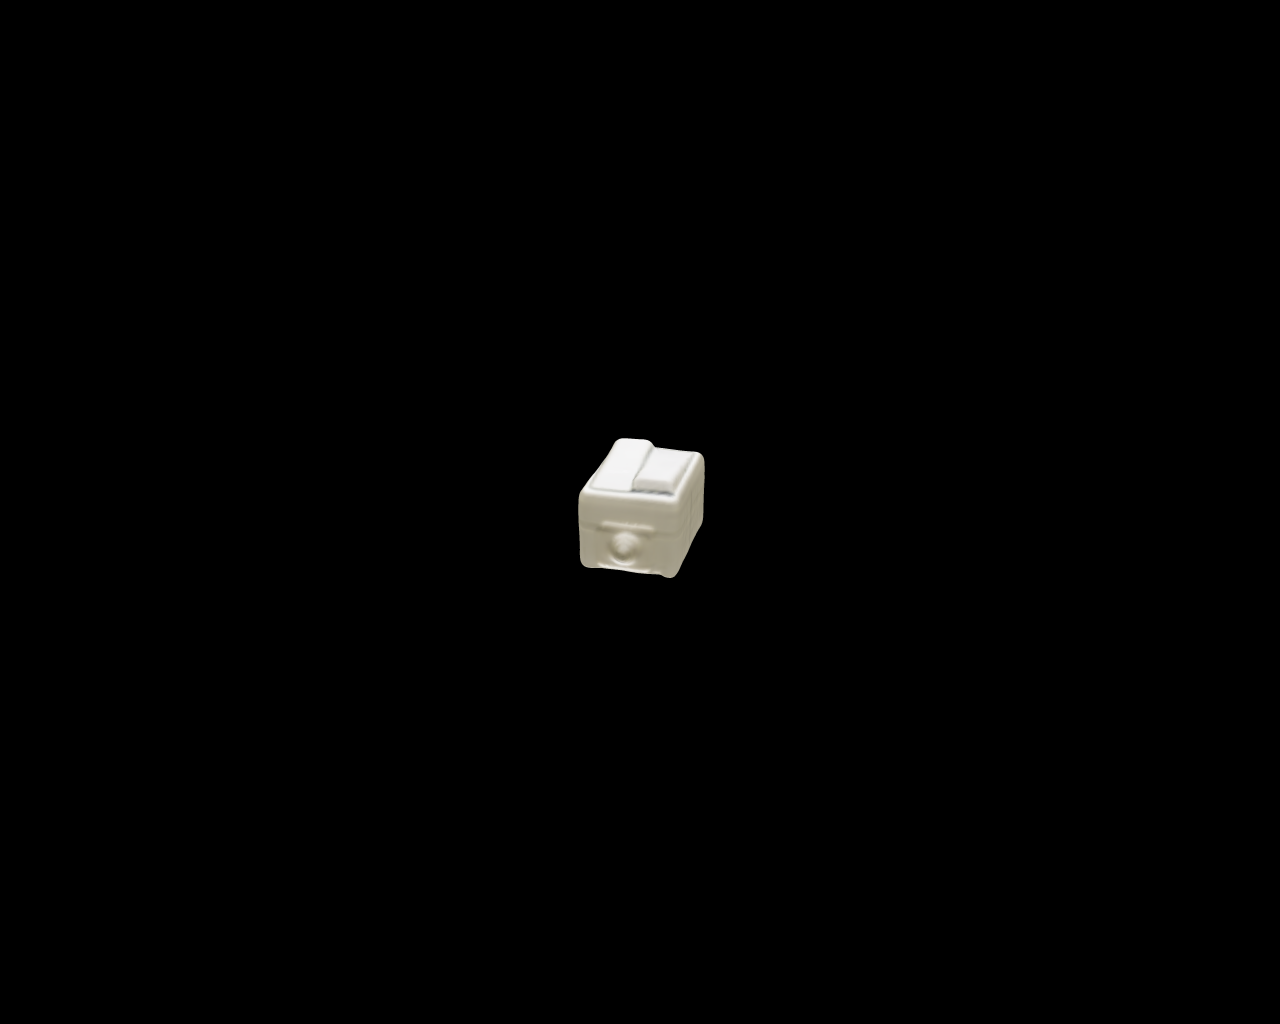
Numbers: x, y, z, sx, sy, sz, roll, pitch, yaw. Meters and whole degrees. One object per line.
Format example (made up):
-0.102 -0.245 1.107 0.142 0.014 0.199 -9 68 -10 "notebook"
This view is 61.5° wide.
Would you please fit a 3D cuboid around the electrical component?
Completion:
0.001 -0.003 0.650 0.062 0.061 0.096 7 27 14 "electrical component"
